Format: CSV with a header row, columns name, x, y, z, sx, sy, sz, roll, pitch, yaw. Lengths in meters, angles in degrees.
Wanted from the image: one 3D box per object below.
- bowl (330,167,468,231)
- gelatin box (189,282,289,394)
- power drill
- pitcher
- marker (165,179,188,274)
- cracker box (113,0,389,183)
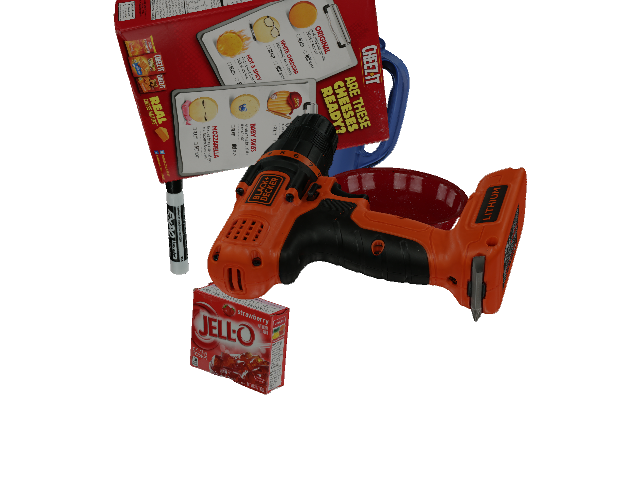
name,x,y,z,sx,sy,sz,roll,pitch,yaw
bowl,0.077,-0.026,1.154,0.162,0.055,0.162,3,25,-2
gelatin box,-0.071,0.083,0.919,0.089,0.073,0.030,16,21,32
power drill,0.037,-0.021,0.705,0.188,0.057,0.184,6,41,16
pitcher,0.010,-0.140,1.331,0.144,0.243,0.149,-3,25,-22
marker,-0.146,-0.022,1.081,0.020,0.121,0.020,0,29,0
cracker box,-0.056,-0.149,0.931,0.213,0.164,0.072,-12,42,-1
